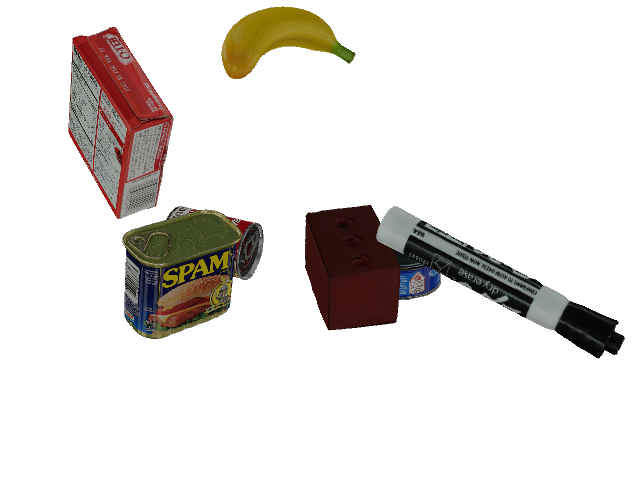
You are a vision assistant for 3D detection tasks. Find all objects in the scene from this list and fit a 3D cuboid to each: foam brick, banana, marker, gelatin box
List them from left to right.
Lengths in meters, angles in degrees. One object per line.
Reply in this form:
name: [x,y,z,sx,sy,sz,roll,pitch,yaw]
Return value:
gelatin box: [-0.119,-0.068,0.629,0.030,0.073,0.089,-21,-26,-28]
banana: [-0.039,-0.185,0.980,0.070,0.037,0.197,39,32,20]
foam brick: [0.022,0.019,0.776,0.053,0.051,0.078,-7,39,-12]
marker: [0.081,0.019,0.488,0.121,0.020,0.020,28,9,18]

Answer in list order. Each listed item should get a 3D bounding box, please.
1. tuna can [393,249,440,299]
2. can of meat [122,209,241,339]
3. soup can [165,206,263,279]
tuna can: [0.075,0.024,1.045,0.086,0.034,0.086,-1,24,0]
can of meat: [-0.123,0.030,0.940,0.101,0.084,0.058,-18,42,-35]
soup can: [-0.126,0.002,1.247,0.102,0.068,0.068,13,4,18]
